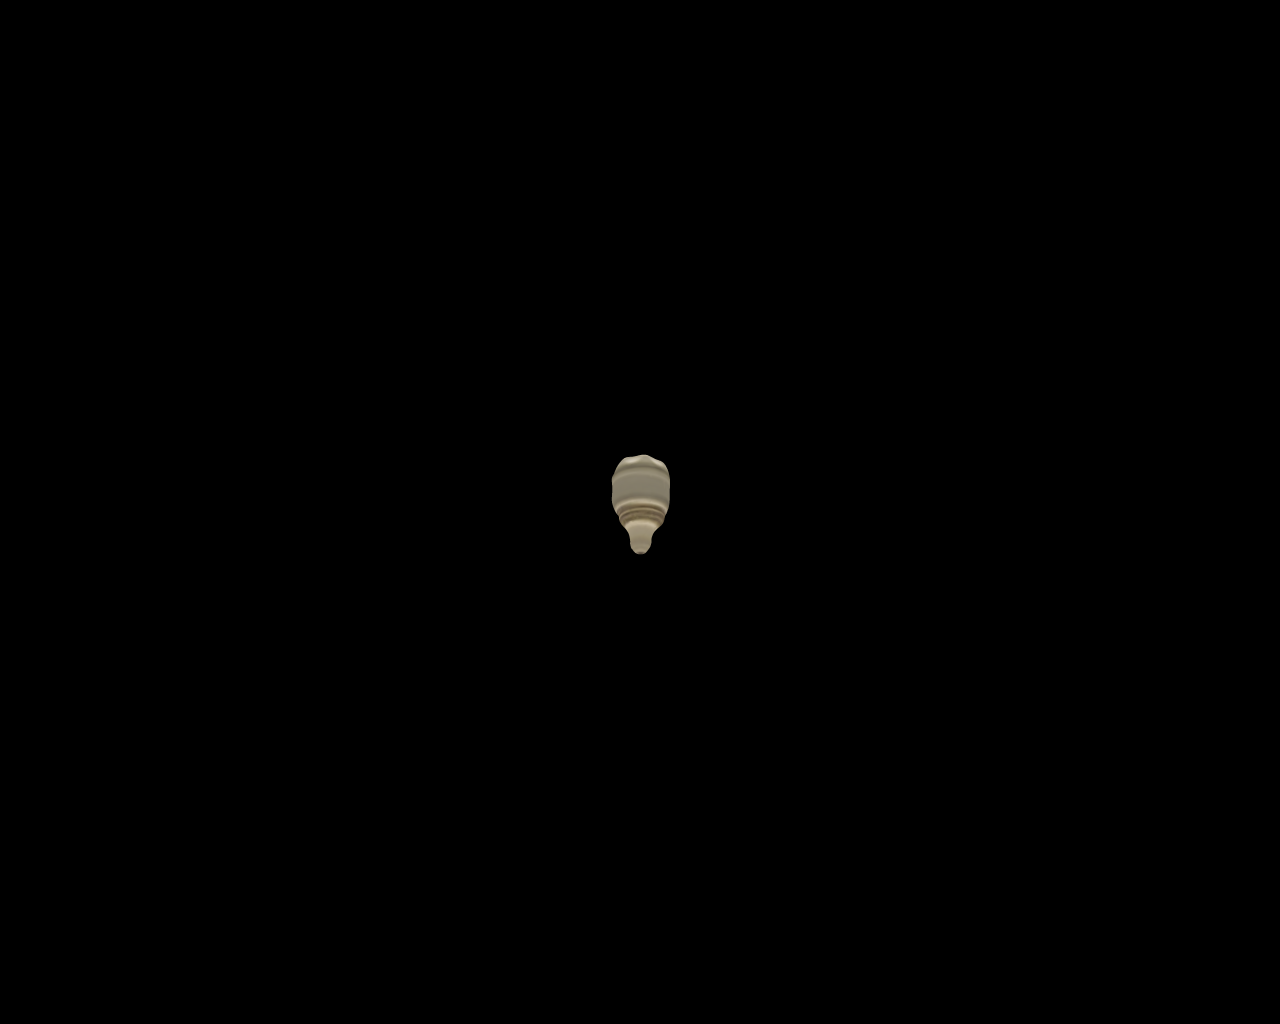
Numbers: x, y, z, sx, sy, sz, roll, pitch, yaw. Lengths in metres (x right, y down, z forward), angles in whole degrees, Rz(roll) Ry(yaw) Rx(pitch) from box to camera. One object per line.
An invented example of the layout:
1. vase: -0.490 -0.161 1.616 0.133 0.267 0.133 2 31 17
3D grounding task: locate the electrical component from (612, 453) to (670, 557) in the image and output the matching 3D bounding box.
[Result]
1. electrical component: 0.001 -0.003 0.650 0.035 0.061 0.035 0 -26 0
